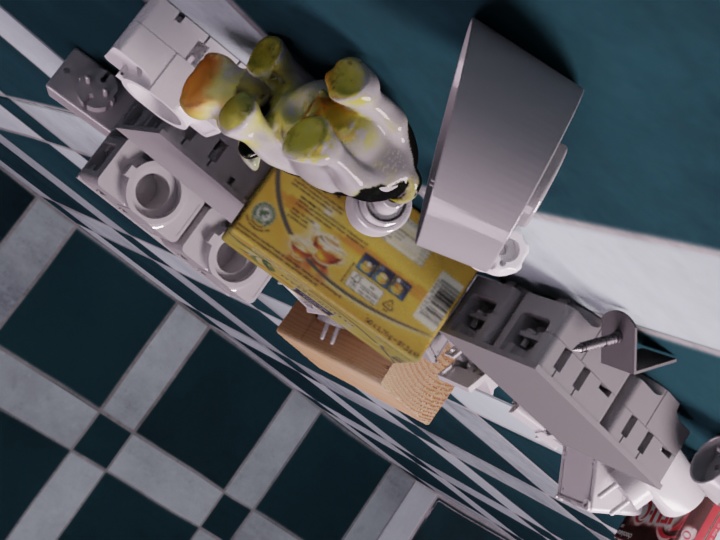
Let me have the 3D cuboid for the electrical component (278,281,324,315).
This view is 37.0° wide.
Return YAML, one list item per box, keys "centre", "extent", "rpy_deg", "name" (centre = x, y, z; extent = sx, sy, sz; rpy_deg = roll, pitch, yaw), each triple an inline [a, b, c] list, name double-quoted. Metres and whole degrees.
- centre: [-0.028, 0.006, 1.030]
  extent: [0.078, 0.063, 0.121]
  rpy_deg: [45, 167, -14]
  name: "electrical component"

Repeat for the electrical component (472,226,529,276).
- centre: [0.082, -0.015, 0.700]
  extent: [0.035, 0.035, 0.061]
  rpy_deg: [39, 171, -20]
  name: "electrical component"

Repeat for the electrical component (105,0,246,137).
- centre: [-0.125, -0.136, 0.742]
  extent: [0.089, 0.055, 0.050]
  rpy_deg: [38, 169, -18]
  name: "electrical component"

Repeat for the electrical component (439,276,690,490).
- centre: [0.161, 0.082, 0.818]
  extent: [0.186, 0.060, 0.105]
  rpy_deg: [42, 167, -35]
  name: "electrical component"

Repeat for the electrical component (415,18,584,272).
- centre: [0.054, -0.051, 0.471]
  extent: [0.064, 0.099, 0.099]
  rpy_deg: [28, 169, 4]
  name: "electrical component"

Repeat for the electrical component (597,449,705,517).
- centre: [0.235, 0.173, 0.895]
  extent: [0.077, 0.079, 0.043]
  rpy_deg: [54, 180, -13]
  name: "electrical component"

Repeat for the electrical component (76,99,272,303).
- centre: [-0.142, -0.065, 0.964]
  extent: [0.186, 0.105, 0.060]
  rpy_deg: [41, 167, -31]
  name: "electrical component"

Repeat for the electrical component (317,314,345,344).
- centre: [-0.021, 0.038, 1.126]
  extent: [0.044, 0.079, 0.077]
  rpy_deg: [22, 179, -38]
  name: "electrical component"

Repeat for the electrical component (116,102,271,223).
- centre: [-0.096, -0.079, 0.884]
  extent: [0.186, 0.060, 0.105]
  rpy_deg: [41, 168, -29]
  name: "electrical component"

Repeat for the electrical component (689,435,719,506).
- centre: [0.300, 0.164, 0.801]
  extent: [0.077, 0.043, 0.079]
  rpy_deg: [37, 168, -13]
  name: "electrical component"

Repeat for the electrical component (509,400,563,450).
- centre: [0.184, 0.141, 1.058]
  extent: [0.064, 0.042, 0.081]
  rpy_deg: [37, 169, 5]
  name: "electrical component"

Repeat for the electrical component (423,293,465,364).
- centre: [0.049, 0.028, 0.914]
  extent: [0.061, 0.061, 0.096]
  rpy_deg: [30, 168, 22]
  name: "electrical component"

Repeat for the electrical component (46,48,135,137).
- centre: [-0.243, -0.164, 0.995]
  extent: [0.083, 0.047, 0.076]
  rpy_deg: [36, 169, -7]
  name: "electrical component"

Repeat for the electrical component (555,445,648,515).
- centre: [0.218, 0.163, 0.948]
  extent: [0.061, 0.096, 0.062]
  rpy_deg: [9, 177, -18]
  name: "electrical component"

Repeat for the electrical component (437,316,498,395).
- centre: [0.101, 0.060, 0.882]
  extent: [0.042, 0.081, 0.063]
  rpy_deg: [19, 139, 54]
  name: "electrical component"

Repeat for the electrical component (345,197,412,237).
- centre: [0.015, -0.047, 0.741]
  extent: [0.043, 0.043, 0.062]
  rpy_deg: [36, 168, -8]
  name: "electrical component"
